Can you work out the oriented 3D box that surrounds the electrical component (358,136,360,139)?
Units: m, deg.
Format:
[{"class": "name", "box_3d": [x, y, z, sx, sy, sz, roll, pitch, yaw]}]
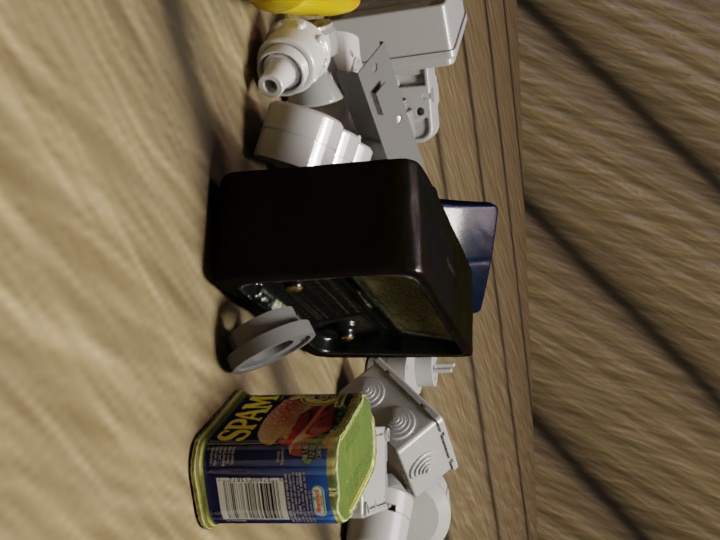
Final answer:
[{"class": "electrical component", "box_3d": [0.008, -0.132, 0.970, 0.062, 0.048, 0.048, -87, 167, -48]}]

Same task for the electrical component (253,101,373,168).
[{"class": "electrical component", "box_3d": [-0.036, -0.066, 0.759, 0.138, 0.052, 0.073, 20, 87, -75]}]

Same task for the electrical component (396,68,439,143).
[{"class": "electrical component", "box_3d": [0.053, -0.184, 1.140, 0.059, 0.054, 0.095, -46, 131, -72]}]

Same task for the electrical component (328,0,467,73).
[{"class": "electrical component", "box_3d": [0.034, -0.219, 0.956, 0.108, 0.109, 0.056, -71, 152, -57]}]

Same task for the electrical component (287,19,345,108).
[{"class": "electrical component", "box_3d": [-0.036, -0.151, 0.787, 0.045, 0.045, 0.055, -65, 149, -62]}]

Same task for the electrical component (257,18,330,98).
[{"class": "electrical component", "box_3d": [-0.050, -0.138, 0.729, 0.062, 0.048, 0.048, -64, 150, -49]}]

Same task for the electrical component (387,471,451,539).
[{"class": "electrical component", "box_3d": [0.043, 0.214, 0.973, 0.051, 0.080, 0.080, -48, 134, -78]}]

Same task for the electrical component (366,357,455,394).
[{"class": "electrical component", "box_3d": [0.056, 0.096, 1.058, 0.138, 0.074, 0.052, -41, 127, -73]}]

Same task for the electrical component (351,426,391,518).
[{"class": "electrical component", "box_3d": [-0.018, 0.143, 0.770, 0.096, 0.061, 0.061, 29, 59, -74]}]

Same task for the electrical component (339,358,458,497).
[{"class": "electrical component", "box_3d": [0.032, 0.136, 0.916, 0.100, 0.048, 0.099, 42, -18, 36]}]

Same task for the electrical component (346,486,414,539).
[{"class": "electrical component", "box_3d": [0.015, 0.214, 0.912, 0.055, 0.055, 0.047, 67, 27, -55]}]

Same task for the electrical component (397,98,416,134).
[{"class": "electrical component", "box_3d": [0.032, -0.156, 1.071, 0.043, 0.043, 0.062, -59, 143, -66]}]

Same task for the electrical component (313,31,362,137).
[{"class": "electrical component", "box_3d": [-0.017, -0.142, 0.863, 0.079, 0.044, 0.077, 26, 62, -75]}]
